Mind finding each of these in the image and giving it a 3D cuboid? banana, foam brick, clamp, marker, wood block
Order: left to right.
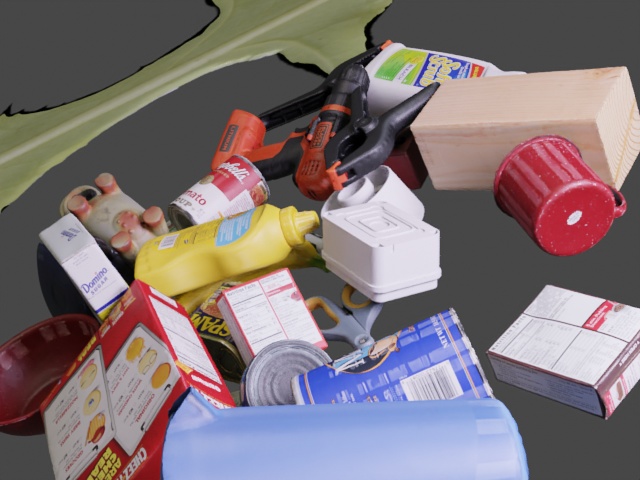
[{"bbox_3d":[-0.085,0.040,1.141,0.198,0.037,0.069,-23,29,7],"label":"banana"},{"bbox_3d":[-0.008,0.001,1.158,0.020,0.020,0.121,-38,33,-19],"label":"marker"},{"bbox_3d":[0.018,-0.193,1.412,0.209,0.036,0.165,-45,36,-22],"label":"clamp"},{"bbox_3d":[0.064,-0.120,1.165,0.120,0.039,0.171,-9,40,35],"label":"clamp"},{"bbox_3d":[0.078,-0.088,1.195,0.078,0.051,0.053,-6,37,30],"label":"foam brick"},{"bbox_3d":[0.211,-0.110,1.093,0.207,0.090,0.090,2,41,38],"label":"wood block"}]

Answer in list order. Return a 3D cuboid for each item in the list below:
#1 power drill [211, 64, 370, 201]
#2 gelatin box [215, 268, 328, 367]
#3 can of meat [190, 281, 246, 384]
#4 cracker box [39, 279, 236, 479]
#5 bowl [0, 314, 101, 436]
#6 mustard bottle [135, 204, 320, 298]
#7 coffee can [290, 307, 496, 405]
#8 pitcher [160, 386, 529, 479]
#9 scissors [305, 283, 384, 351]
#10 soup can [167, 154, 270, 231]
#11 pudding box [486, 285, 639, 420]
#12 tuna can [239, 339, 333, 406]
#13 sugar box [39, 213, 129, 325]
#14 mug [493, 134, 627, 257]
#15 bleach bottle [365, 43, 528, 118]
[{"bbox_3d":[-0.034,-0.129,1.298,0.188,0.057,0.184,-3,56,39],"label":"power drill"},{"bbox_3d":[-0.046,0.078,0.995,0.073,0.089,0.030,-20,-16,-29],"label":"gelatin box"},{"bbox_3d":[-0.084,0.088,1.051,0.102,0.057,0.083,8,43,44],"label":"can of meat"},{"bbox_3d":[-0.162,0.157,0.940,0.164,0.072,0.214,-52,33,8],"label":"cracker box"},{"bbox_3d":[-0.286,0.150,1.110,0.162,0.055,0.162,-19,32,12],"label":"bowl"},{"bbox_3d":[-0.092,0.006,1.103,0.192,0.058,0.096,-17,20,14],"label":"mustard bottle"},{"bbox_3d":[0.061,0.127,0.837,0.140,0.102,0.103,-24,31,3],"label":"coffee can"},{"bbox_3d":[0.014,0.183,0.732,0.242,0.149,0.145,-4,55,-4],"label":"pitcher"},{"bbox_3d":[0.052,0.084,0.994,0.096,0.016,0.202,-38,33,-19],"label":"scissors"},{"bbox_3d":[-0.117,-0.042,1.229,0.102,0.068,0.069,-40,33,-24],"label":"soup can"},{"bbox_3d":[0.204,0.087,0.854,0.090,0.039,0.114,-44,33,-24],"label":"pudding box"},{"bbox_3d":[-0.025,0.129,0.916,0.086,0.086,0.034,-39,-7,-19],"label":"tuna can"},{"bbox_3d":[-0.206,0.062,1.064,0.048,0.176,0.093,-34,31,-13],"label":"sugar box"},{"bbox_3d":[0.229,-0.037,0.985,0.117,0.093,0.081,4,31,-20],"label":"mug"},{"bbox_3d":[0.163,-0.180,1.260,0.251,0.068,0.102,14,51,45],"label":"bleach bottle"}]
